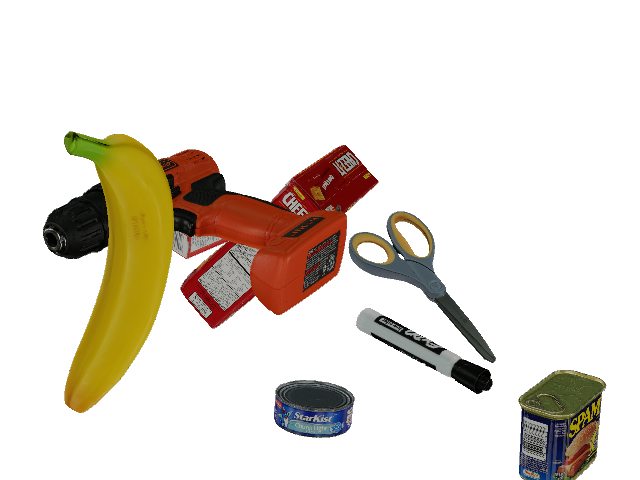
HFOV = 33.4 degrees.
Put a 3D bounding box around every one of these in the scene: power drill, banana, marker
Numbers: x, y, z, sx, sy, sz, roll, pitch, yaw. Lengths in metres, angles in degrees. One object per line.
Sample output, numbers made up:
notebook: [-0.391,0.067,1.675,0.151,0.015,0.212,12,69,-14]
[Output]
power drill: [-0.089,-0.008,0.809,0.188,0.057,0.184,22,32,24]
banana: [-0.117,0.014,0.613,0.069,0.198,0.037,-15,41,-30]
marker: [0.075,0.081,0.781,0.121,0.020,0.020,26,17,40]

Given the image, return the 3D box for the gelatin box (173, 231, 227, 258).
gelatin box: [-0.130,-0.023,1.033,0.089,0.030,0.073,30,37,33]

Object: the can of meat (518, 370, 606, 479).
can of meat: [0.237,0.187,1.053,0.058,0.084,0.101,14,23,36]

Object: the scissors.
scissors: [0.089,0.046,1.024,0.096,0.016,0.202,-8,46,-11]

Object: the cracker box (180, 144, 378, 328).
cracker box: [-0.049,-0.008,1.255,0.214,0.072,0.164,-42,0,29]

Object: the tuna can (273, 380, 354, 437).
tuna can: [-0.008,0.182,1.153,0.086,0.034,0.086,5,12,-1]
